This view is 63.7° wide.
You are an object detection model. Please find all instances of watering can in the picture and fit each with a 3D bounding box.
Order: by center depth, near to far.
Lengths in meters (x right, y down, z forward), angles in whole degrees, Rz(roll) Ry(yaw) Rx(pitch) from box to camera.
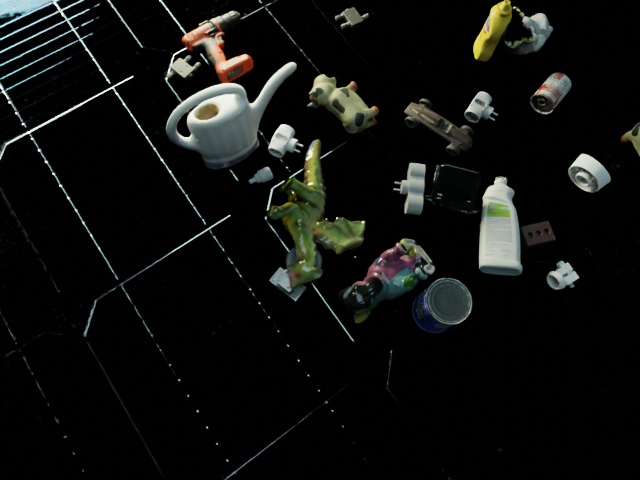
[{"bbox_3d":[-0.201,-0.300,1.276,0.349,0.219,0.106,-25,57,-11],"label":"watering can"}]

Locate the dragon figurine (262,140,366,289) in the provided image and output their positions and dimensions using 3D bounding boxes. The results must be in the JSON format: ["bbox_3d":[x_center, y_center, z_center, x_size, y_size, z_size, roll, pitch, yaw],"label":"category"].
[{"bbox_3d":[0.004,-0.064,1.268,0.242,0.120,0.419,34,56,-7],"label":"dragon figurine"}]

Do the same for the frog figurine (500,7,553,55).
[{"bbox_3d":[0.597,-0.606,1.500,0.139,0.120,0.161,44,39,19],"label":"frog figurine"}]
